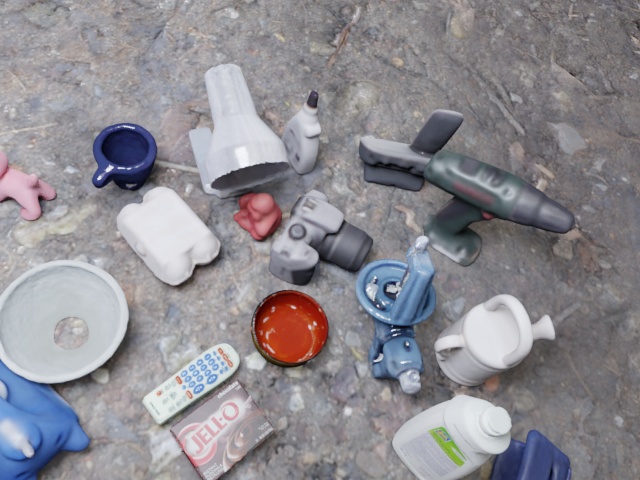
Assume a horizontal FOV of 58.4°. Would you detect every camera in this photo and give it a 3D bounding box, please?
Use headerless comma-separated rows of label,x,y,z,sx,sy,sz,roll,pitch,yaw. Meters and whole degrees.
camera,0.008,0.003,0.897,0.137,0.100,0.143,27,61,1

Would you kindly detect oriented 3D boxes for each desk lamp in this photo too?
desk lamp,-0.134,-0.147,0.874,0.118,0.213,0.203,-14,68,-19

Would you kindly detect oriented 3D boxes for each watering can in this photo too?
watering can,0.256,0.139,0.836,0.173,0.194,0.101,-26,72,-23

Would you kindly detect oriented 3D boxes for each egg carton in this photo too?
egg carton,-0.229,-0.007,0.863,0.150,0.069,0.107,45,63,11

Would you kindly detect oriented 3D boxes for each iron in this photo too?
iron,-0.405,0.186,0.684,0.258,0.141,0.119,40,62,8

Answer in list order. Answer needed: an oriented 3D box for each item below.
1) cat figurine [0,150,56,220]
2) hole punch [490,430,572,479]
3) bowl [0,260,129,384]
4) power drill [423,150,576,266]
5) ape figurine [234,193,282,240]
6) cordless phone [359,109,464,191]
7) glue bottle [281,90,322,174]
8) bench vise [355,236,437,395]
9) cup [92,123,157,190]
cat figurine,-0.461,-0.097,0.825,0.128,0.117,0.067,20,61,-3
hole punch,0.308,0.335,0.809,0.101,0.091,0.109,27,61,1
bowl,-0.342,0.117,0.772,0.167,0.074,0.167,6,63,-11
power drill,0.257,-0.043,0.919,0.229,0.208,0.076,32,61,4
ape figurine,-0.094,-0.045,0.902,0.076,0.092,0.078,-1,64,-14
cordless phone,0.151,-0.172,0.971,0.148,0.185,0.094,6,63,-10
glue bottle,-0.024,-0.183,0.941,0.037,0.173,0.078,-23,71,-22
bench vise,0.130,0.099,0.811,0.122,0.219,0.207,-18,69,-21
cup,-0.303,-0.109,0.882,0.091,0.095,0.118,29,61,2
